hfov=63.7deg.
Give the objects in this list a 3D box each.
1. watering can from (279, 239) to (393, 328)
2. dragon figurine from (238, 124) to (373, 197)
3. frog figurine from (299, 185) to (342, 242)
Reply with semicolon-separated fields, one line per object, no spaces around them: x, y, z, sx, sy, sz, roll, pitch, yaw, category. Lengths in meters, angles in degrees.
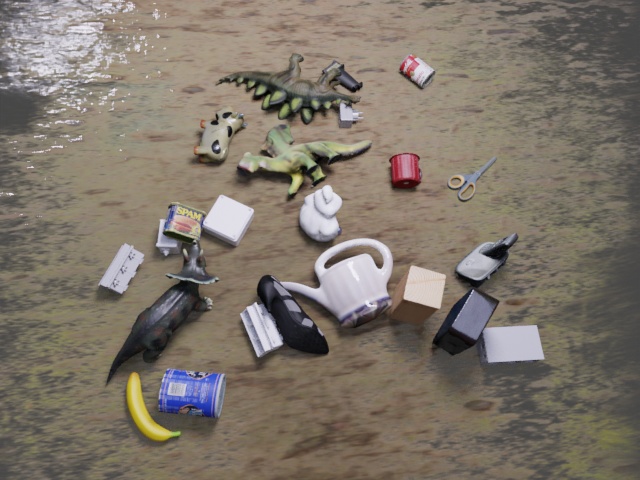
0.047;0.134;1.382;0.348;0.102;0.227;-25;71;0;watering can
-0.060;-0.278;1.554;0.415;0.119;0.246;-31;65;-30;dragon figurine
0.004;-0.072;1.430;0.123;0.156;0.139;-18;70;-9;frog figurine
